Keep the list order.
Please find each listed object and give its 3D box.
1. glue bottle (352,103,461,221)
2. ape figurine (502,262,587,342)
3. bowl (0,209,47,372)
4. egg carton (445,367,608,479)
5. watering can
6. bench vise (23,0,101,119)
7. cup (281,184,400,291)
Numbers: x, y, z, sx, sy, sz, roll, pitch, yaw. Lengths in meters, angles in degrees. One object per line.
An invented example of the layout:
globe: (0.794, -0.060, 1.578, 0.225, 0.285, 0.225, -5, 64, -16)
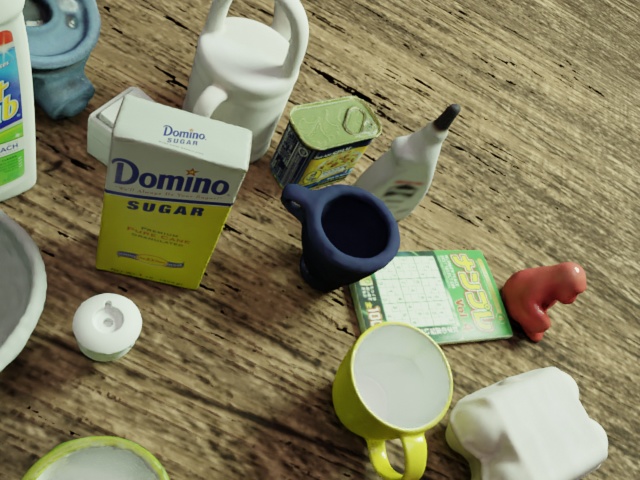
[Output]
glue bottle: (0.091, -0.078, 0.583, 0.078, 0.037, 0.173, -3, -29, -25)
ape figurine: (0.248, 0.056, 0.620, 0.078, 0.076, 0.092, -22, -20, -33)
bowl: (-0.282, 0.049, 0.398, 0.168, 0.167, 0.074, 0, -30, -24)
egg carton: (0.191, 0.181, 0.530, 0.151, 0.107, 0.069, -13, -24, -30)
watering can: (-0.071, -0.175, 0.559, 0.101, 0.173, 0.194, 14, -35, -15)
bench vise: (-0.281, -0.230, 0.484, 0.207, 0.121, 0.219, 29, -38, -5)
cup: (0.005, 0.002, 0.543, 0.118, 0.092, 0.095, 31, -38, -3)
